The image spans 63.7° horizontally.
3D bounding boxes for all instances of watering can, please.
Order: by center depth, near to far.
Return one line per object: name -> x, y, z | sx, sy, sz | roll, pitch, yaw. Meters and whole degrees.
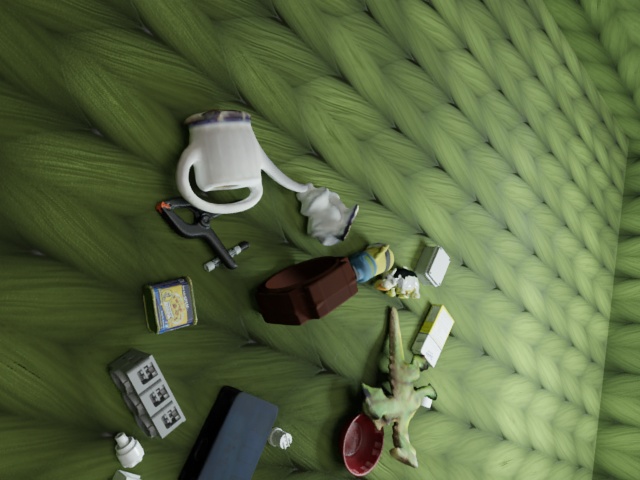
watering can -> -0.171, -0.178, 1.141 | 0.350, 0.103, 0.224 | -14, 95, -46

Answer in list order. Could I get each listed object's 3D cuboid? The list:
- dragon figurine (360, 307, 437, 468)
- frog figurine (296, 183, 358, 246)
dragon figurine -> 0.198, 0.403, 1.412 | 0.243, 0.121, 0.414 | -5, 73, -50
frog figurine -> 0.004, -0.066, 1.314 | 0.159, 0.121, 0.139 | 27, 75, 0
